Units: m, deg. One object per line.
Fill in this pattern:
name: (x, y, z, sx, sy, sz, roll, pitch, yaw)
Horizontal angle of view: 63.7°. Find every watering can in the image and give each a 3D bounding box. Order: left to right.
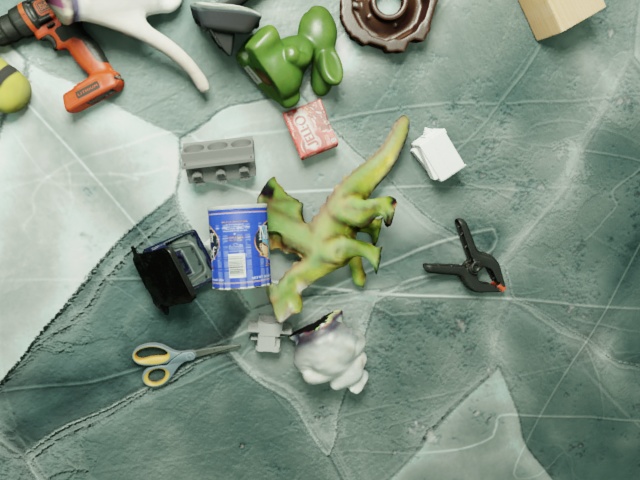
watering can: (-0.312, -0.385, 0.809, 0.226, 0.103, 0.346, -23, 97, -32)

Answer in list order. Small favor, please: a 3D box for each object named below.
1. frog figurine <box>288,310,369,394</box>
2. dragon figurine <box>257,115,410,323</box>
frog figurine: (0.029, 0.226, 0.961, 0.138, 0.122, 0.159, -30, 91, -18)
dragon figurine: (0.003, -0.047, 0.927, 0.243, 0.122, 0.410, 14, 89, 1)
